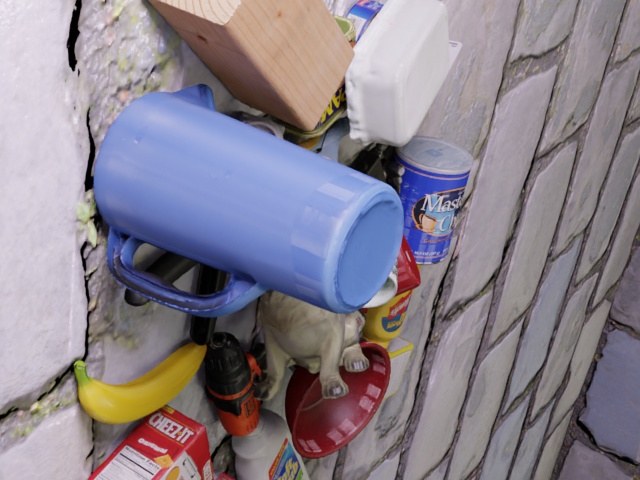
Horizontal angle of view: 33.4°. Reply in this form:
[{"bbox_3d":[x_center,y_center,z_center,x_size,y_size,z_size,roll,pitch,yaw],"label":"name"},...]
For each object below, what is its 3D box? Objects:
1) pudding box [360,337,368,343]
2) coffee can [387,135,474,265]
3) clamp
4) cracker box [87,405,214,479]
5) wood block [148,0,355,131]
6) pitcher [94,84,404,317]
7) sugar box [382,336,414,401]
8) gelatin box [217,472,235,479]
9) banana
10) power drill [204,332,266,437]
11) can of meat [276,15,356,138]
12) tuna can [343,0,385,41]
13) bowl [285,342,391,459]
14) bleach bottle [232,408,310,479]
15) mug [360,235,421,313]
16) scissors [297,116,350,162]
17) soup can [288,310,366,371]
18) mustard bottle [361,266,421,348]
[{"bbox_3d":[0.019,0.185,1.440,0.113,0.039,0.090,-8,121,-38],"label":"pudding box"},{"bbox_3d":[0.135,-0.053,1.400,0.102,0.103,0.140,-30,139,-51],"label":"coffee can"},{"bbox_3d":[-0.103,0.004,1.065,0.210,0.036,0.164,-58,155,-15],"label":"clamp"},{"bbox_3d":[-0.202,0.298,1.108,0.213,0.072,0.164,-47,152,-35],"label":"cracker box"},{"bbox_3d":[-0.054,-0.184,0.917,0.090,0.091,0.206,-61,156,-7],"label":"wood block"},{"bbox_3d":[-0.062,-0.019,0.873,0.144,0.243,0.149,-33,135,-44],"label":"pitcher"},{"bbox_3d":[0.070,0.203,1.588,0.175,0.048,0.093,-9,122,-56],"label":"sugar box"},{"bbox_3d":[-0.130,0.347,1.347,0.073,0.030,0.089,-49,151,-33],"label":"gelatin box"},{"bbox_3d":[-0.175,0.143,1.053,0.197,0.037,0.070,-5,118,-62],"label":"banana"},{"bbox_3d":[-0.062,0.118,1.233,0.187,0.057,0.184,-47,153,-28],"label":"power drill"},{"bbox_3d":[-0.003,-0.168,1.076,0.102,0.058,0.084,-47,148,-33],"label":"can of meat"},{"bbox_3d":[0.050,-0.217,1.159,0.086,0.034,0.086,-44,149,-37],"label":"tuna can"},{"bbox_3d":[0.011,0.181,1.281,0.161,0.055,0.162,-28,135,-33],"label":"bowl"},{"bbox_3d":[-0.071,0.296,1.378,0.102,0.068,0.251,-52,151,-26],"label":"bleach bottle"},{"bbox_3d":[0.074,0.026,1.351,0.081,0.117,0.093,-23,137,12],"label":"mug"},{"bbox_3d":[0.025,-0.102,1.141,0.201,0.096,0.016,-17,173,-38],"label":"scissors"},{"bbox_3d":[0.005,0.124,1.354,0.102,0.069,0.068,-55,154,-20],"label":"soup can"},{"bbox_3d":[0.096,0.081,1.503,0.096,0.058,0.192,-23,134,-56],"label":"mustard bottle"}]
